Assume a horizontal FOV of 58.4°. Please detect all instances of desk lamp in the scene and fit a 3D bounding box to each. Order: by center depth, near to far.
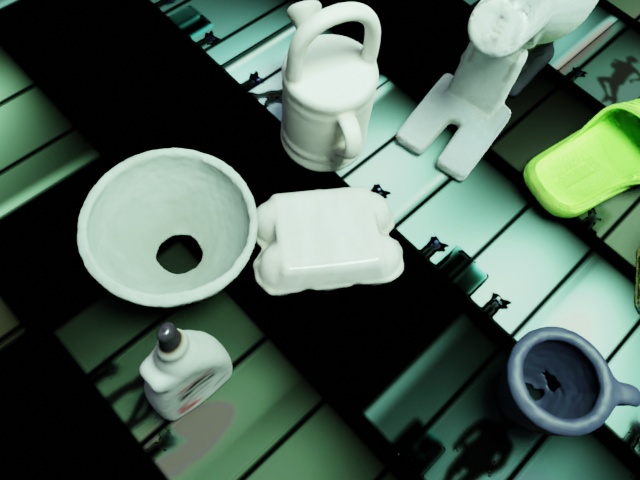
[{"bbox_3d":[0.194,-0.205,0.615,0.117,0.213,0.203,33,66,12],"label":"desk lamp"}]

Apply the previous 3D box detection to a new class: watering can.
[{"bbox_3d":[0.005,-0.169,0.592,0.101,0.194,0.172,-36,72,-20],"label":"watering can"}]

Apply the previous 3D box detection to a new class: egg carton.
[{"bbox_3d":[0.005,0.002,0.578,0.150,0.069,0.107,-7,65,-8],"label":"egg carton"}]

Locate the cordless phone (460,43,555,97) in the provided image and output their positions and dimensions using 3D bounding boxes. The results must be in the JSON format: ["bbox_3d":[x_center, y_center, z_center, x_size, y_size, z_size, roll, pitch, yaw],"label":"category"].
[{"bbox_3d":[0.251,-0.277,0.671,0.094,0.185,0.148,35,66,12],"label":"cordless phone"}]

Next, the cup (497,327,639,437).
[{"bbox_3d":[0.212,0.137,0.515,0.117,0.095,0.092,11,63,1],"label":"cup"}]

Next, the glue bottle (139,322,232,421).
[{"bbox_3d":[-0.112,0.100,0.462,0.078,0.173,0.037,-41,73,-21],"label":"glue bottle"}]

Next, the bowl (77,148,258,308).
[{"bbox_3d":[-0.144,-0.003,0.564,0.167,0.075,0.167,2,64,-4],"label":"bowl"}]
